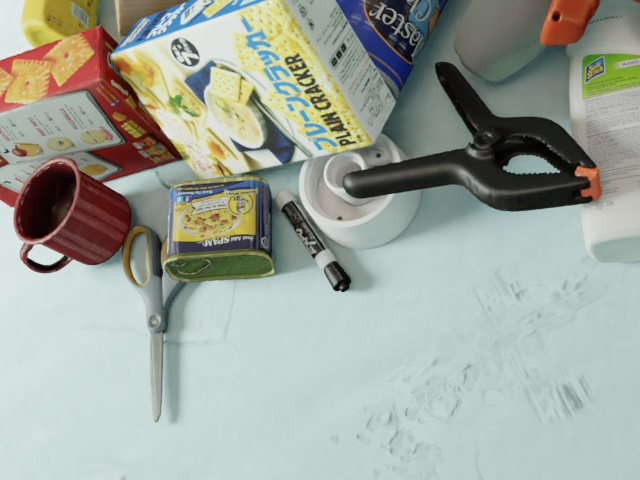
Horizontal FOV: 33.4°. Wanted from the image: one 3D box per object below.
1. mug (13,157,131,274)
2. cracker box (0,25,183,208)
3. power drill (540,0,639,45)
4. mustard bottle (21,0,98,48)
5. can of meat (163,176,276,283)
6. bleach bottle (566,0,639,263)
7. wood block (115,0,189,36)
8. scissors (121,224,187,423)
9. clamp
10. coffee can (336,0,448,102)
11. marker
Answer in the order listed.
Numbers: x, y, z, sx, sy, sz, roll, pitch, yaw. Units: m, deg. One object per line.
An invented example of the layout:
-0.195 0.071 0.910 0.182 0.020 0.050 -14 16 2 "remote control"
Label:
-0.250 -0.015 1.062 0.117 0.081 0.093 -54 48 3 "mug"
-0.268 -0.118 1.068 0.214 0.164 0.072 -14 63 17 "cracker box"
0.277 -0.169 0.853 0.188 0.057 0.184 19 75 6 "power drill"
-0.279 -0.296 1.179 0.058 0.096 0.191 -6 69 23 "mustard bottle"
-0.094 -0.010 1.008 0.102 0.057 0.084 -4 66 6 "can of meat"
0.263 -0.109 0.900 0.103 0.068 0.251 -8 66 20 "bleach bottle"
-0.097 -0.263 1.038 0.206 0.090 0.091 -5 69 -12 "wood block"
-0.142 0.066 1.030 0.096 0.016 0.202 -25 63 12 "scissors"
0.142 -0.082 0.901 0.210 0.036 0.164 14 59 31 "clamp"
0.057 -0.213 1.002 0.103 0.102 0.140 23 81 28 "coffee can"
-0.007 0.001 0.996 0.020 0.020 0.121 -38 61 6 "marker"
